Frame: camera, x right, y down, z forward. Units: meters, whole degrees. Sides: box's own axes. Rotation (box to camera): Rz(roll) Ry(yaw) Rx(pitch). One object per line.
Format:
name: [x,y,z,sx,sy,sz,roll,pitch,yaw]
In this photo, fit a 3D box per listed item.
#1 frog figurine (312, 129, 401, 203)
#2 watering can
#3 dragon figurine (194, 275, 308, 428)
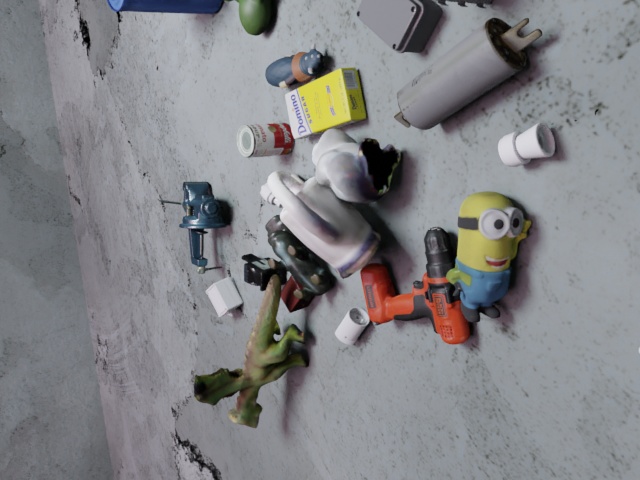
frog figurine: [0.040,-0.124,0.865,0.160,0.139,0.121,10,113,42]
watering can: [0.003,-0.047,0.926,0.224,0.103,0.350,43,-172,-5]
dragon figurine: [-0.159,0.267,1.105,0.123,0.246,0.400,33,143,38]
